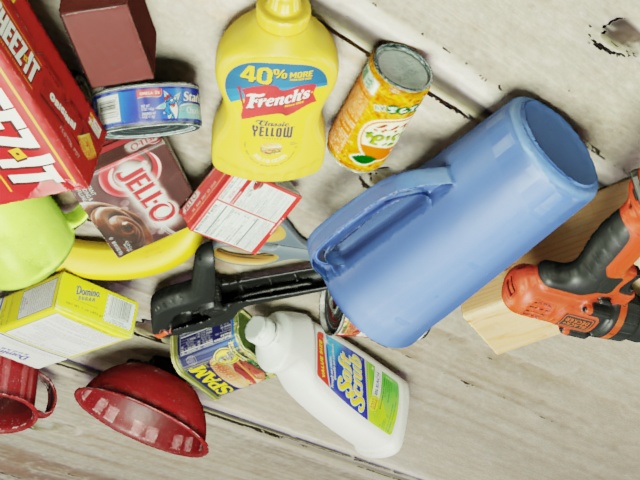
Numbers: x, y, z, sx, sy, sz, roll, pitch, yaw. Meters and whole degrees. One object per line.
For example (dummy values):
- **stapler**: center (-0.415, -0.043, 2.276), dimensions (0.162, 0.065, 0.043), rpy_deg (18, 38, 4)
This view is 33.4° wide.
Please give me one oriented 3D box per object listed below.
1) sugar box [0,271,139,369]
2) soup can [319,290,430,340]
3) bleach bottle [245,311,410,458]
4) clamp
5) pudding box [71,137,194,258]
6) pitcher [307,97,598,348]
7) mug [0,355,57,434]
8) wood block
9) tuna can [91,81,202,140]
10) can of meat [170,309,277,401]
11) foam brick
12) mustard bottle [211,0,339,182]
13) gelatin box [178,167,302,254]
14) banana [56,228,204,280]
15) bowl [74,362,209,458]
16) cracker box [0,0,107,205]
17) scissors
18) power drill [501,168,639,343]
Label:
- **sugar box**: center (-0.273, 0.084, 1.082), dimensions (0.177, 0.048, 0.093), rpy_deg (-16, 145, 43)
- **soup can**: center (0.058, 0.068, 1.095), dimensions (0.102, 0.068, 0.069), rpy_deg (5, 143, -21)
- **bleach bottle**: center (0.005, 0.154, 1.183), dimensions (0.068, 0.102, 0.250), rpy_deg (-10, 147, 37)
- **clamp**: center (-0.112, 0.053, 1.070), dimensions (0.210, 0.036, 0.164), rpy_deg (-23, 152, 35)
- **pudding box**: center (-0.162, -0.044, 0.940), dimensions (0.090, 0.039, 0.113), rpy_deg (-23, 143, 0)
- **pitcher**: center (0.114, -0.018, 0.945), dimensions (0.145, 0.149, 0.243), rpy_deg (49, 124, -1)
- **mug**: center (-0.342, 0.159, 1.174), dimensions (0.117, 0.081, 0.093), rpy_deg (24, 135, -32)
- **wood block**: center (0.245, 0.025, 1.044), dimensions (0.206, 0.091, 0.090), rpy_deg (-22, 139, 23)
- **tuna can**: center (-0.137, -0.102, 0.849), dimensions (0.086, 0.034, 0.086), rpy_deg (-6, 180, 0)
- **can of meat**: center (-0.102, 0.125, 1.174), dimensions (0.084, 0.057, 0.102), rpy_deg (-22, 140, 18)
- **foam brick**: center (-0.156, -0.160, 0.791), dimensions (0.051, 0.053, 0.078), rpy_deg (-7, 142, 4)
- **mustard bottle**: center (-0.035, -0.127, 0.841), dimensions (0.096, 0.058, 0.192), rpy_deg (3, 142, -6)
- **gelatin box**: center (-0.071, -0.032, 0.958), dimensions (0.089, 0.030, 0.073), rpy_deg (23, 113, -46)
- **banana**: center (-0.193, 0.007, 1.025), dimensions (0.198, 0.037, 0.069), rpy_deg (-10, 109, 4)
- **bowl**: center (-0.187, 0.180, 1.178), dimensions (0.162, 0.055, 0.162), rpy_deg (18, 153, 9)
- **cracker box**: center (-0.288, -0.093, 0.764), dimensions (0.214, 0.072, 0.164), rpy_deg (-9, 137, 16)
- **scissors**: center (-0.007, 0.001, 1.049), dimensions (0.201, 0.016, 0.096), rpy_deg (1, 145, -7)
- **power drill**: center (0.278, 0.023, 0.924), dimensions (0.184, 0.057, 0.188), rpy_deg (13, 137, -24)
